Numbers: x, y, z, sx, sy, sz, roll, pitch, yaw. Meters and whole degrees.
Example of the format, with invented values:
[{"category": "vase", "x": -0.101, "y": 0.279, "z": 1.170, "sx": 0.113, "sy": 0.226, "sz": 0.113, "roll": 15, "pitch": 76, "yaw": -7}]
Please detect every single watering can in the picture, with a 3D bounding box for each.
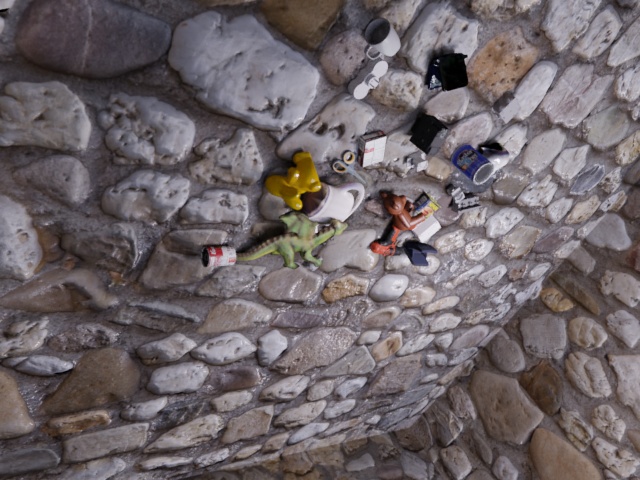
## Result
[{"category": "watering can", "x": 0.006, "y": -0.092, "z": 1.828, "sx": 0.223, "sy": 0.106, "sz": 0.343, "roll": 17, "pitch": 127, "yaw": -45}]

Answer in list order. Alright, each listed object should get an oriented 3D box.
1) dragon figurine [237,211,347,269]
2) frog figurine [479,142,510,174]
[{"category": "dragon figurine", "x": -0.105, "y": -0.015, "z": 1.772, "sx": 0.411, "sy": 0.125, "sz": 0.237, "roll": -3, "pitch": 134, "yaw": -13}, {"category": "frog figurine", "x": 0.709, "y": -0.313, "z": 2.127, "sx": 0.139, "sy": 0.124, "sz": 0.156, "roll": -30, "pitch": 133, "yaw": -40}]
